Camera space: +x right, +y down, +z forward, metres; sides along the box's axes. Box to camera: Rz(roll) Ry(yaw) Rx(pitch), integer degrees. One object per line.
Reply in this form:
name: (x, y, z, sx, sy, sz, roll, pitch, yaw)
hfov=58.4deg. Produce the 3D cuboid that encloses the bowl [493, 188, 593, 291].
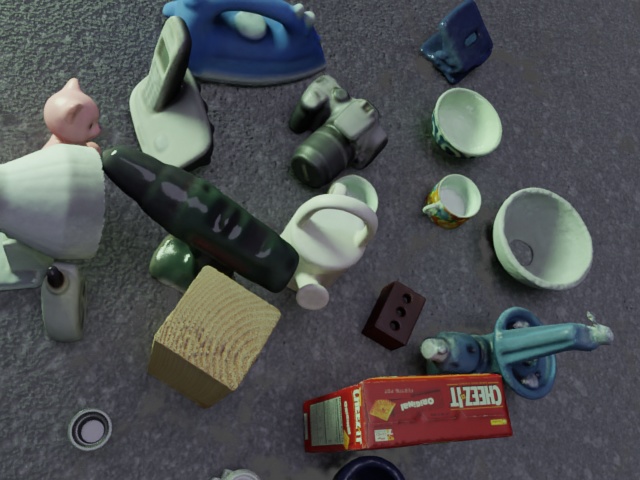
bowl: (0.333, 0.008, 0.895, 0.168, 0.074, 0.167, 7, 68, -16)

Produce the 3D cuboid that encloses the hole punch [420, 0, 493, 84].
hole punch: (0.249, -0.345, 0.993, 0.101, 0.091, 0.109, 45, 63, 2)

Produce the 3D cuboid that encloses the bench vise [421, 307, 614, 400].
bench vise: (0.244, 0.150, 0.728, 0.208, 0.219, 0.121, -13, 74, -22)

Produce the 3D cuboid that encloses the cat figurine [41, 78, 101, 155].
cat figurine: (-0.315, -0.129, 0.704, 0.067, 0.117, 0.128, 28, 64, -6)

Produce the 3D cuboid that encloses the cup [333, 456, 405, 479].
cup: (0.050, 0.314, 0.669, 0.092, 0.094, 0.117, -12, 74, -22)

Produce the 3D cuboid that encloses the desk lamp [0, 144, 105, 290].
desk lamp: (-0.330, -0.018, 0.602, 0.204, 0.213, 0.118, -6, 72, -20)

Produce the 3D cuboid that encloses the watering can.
watering can: (0.009, 0.003, 0.719, 0.101, 0.193, 0.173, -1, 70, -19)

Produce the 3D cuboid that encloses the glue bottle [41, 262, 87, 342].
glue bottle: (-0.276, 0.058, 0.614, 0.037, 0.173, 0.078, 5, 68, -16)

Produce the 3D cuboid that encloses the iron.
iron: (-0.094, -0.311, 0.836, 0.259, 0.141, 0.118, 1, 69, -18)

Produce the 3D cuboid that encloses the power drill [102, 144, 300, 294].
power drill: (-0.143, -0.001, 0.662, 0.230, 0.208, 0.076, 28, 64, -7)

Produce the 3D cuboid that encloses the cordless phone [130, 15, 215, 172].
cordless phone: (-0.184, -0.177, 0.729, 0.094, 0.185, 0.147, -18, 76, -23)

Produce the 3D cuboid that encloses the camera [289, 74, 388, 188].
camera: (0.012, -0.153, 0.833, 0.143, 0.100, 0.137, 43, 63, 1)
